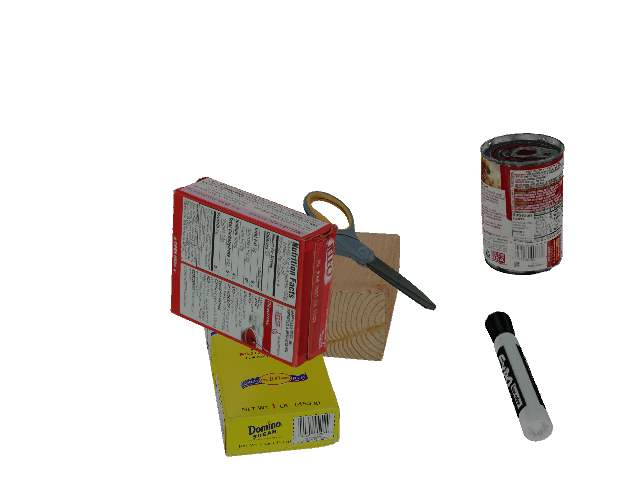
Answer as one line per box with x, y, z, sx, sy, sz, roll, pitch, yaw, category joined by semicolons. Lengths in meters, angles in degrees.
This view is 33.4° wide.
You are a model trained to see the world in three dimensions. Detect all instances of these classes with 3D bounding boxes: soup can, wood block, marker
0.169;-0.030;0.892;0.068;0.102;0.068;-5;25;2;soup can
0.048;0.066;1.361;0.091;0.090;0.206;4;21;8;wood block
0.131;0.087;0.716;0.020;0.020;0.121;0;32;-5;marker

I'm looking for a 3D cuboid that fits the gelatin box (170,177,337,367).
-0.036;0.015;0.550;0.089;0.073;0.030;20;29;30;gelatin box

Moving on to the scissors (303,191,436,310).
0.024;0.018;1.081;0.096;0.016;0.202;-20;47;-19;scissors

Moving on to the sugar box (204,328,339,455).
-0.046;0.106;0.907;0.093;0.048;0.176;-4;33;-11;sugar box
